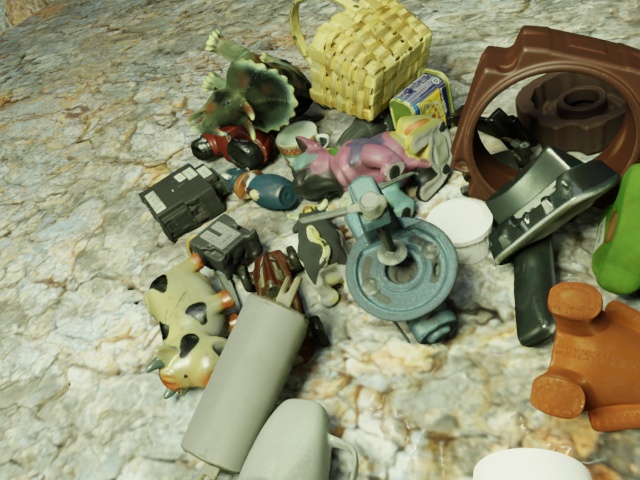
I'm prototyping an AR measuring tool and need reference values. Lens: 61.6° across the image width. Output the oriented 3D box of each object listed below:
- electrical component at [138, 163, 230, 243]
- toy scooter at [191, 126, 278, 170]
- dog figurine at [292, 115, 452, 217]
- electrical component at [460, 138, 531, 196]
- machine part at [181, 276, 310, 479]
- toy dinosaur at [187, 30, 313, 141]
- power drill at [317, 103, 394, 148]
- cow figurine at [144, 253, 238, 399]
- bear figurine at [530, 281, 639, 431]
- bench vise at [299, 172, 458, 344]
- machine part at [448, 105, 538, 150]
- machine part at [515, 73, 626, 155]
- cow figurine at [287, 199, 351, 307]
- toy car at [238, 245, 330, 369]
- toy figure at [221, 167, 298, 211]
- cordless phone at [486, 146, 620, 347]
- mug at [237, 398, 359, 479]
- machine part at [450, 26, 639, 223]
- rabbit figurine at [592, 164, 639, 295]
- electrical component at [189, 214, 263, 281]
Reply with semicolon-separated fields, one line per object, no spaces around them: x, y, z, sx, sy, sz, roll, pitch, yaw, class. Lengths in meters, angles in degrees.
-0.224;-0.071;0.911;0.134;0.058;0.115;-33;44;-13;electrical component
-0.141;-0.191;0.992;0.184;0.075;0.135;14;47;37;toy scooter
0.062;-0.119;0.803;0.219;0.108;0.191;22;58;42;dog figurine
0.244;-0.104;0.751;0.102;0.045;0.078;-9;41;15;electrical component
-0.076;0.147;0.565;0.079;0.079;0.243;13;73;34;machine part
-0.082;-0.265;0.957;0.192;0.131;0.405;36;26;14;toy dinosaur
0.073;-0.243;0.948;0.232;0.085;0.208;-34;39;-15;power drill
-0.166;0.110;0.674;0.127;0.085;0.195;-30;44;-17;cow figurine
0.293;0.116;0.443;0.196;0.131;0.120;11;80;37;bear figurine
0.072;-0.003;0.586;0.129;0.240;0.224;-21;60;9;bench vise
0.256;-0.171;0.804;0.039;0.084;0.139;-60;36;6;machine part
0.379;-0.192;0.779;0.179;0.056;0.179;-13;41;12;machine part
-0.003;-0.002;0.713;0.068;0.098;0.167;-27;41;5;cow figurine
-0.053;0.077;0.686;0.089;0.053;0.202;-24;42;3;toy car
-0.103;-0.085;0.873;0.155;0.064;0.057;19;93;43;toy figure
0.241;0.009;0.557;0.089;0.146;0.184;24;50;-12;cordless phone
-0.016;0.206;0.513;0.110;0.080;0.107;-9;33;21;mug
0.267;-0.129;0.625;0.201;0.201;0.087;16;43;7;machine part
0.370;0.017;0.521;0.170;0.121;0.159;16;53;16;rabbit figurine
-0.148;0.002;0.783;0.075;0.047;0.119;-40;48;-24;electrical component
